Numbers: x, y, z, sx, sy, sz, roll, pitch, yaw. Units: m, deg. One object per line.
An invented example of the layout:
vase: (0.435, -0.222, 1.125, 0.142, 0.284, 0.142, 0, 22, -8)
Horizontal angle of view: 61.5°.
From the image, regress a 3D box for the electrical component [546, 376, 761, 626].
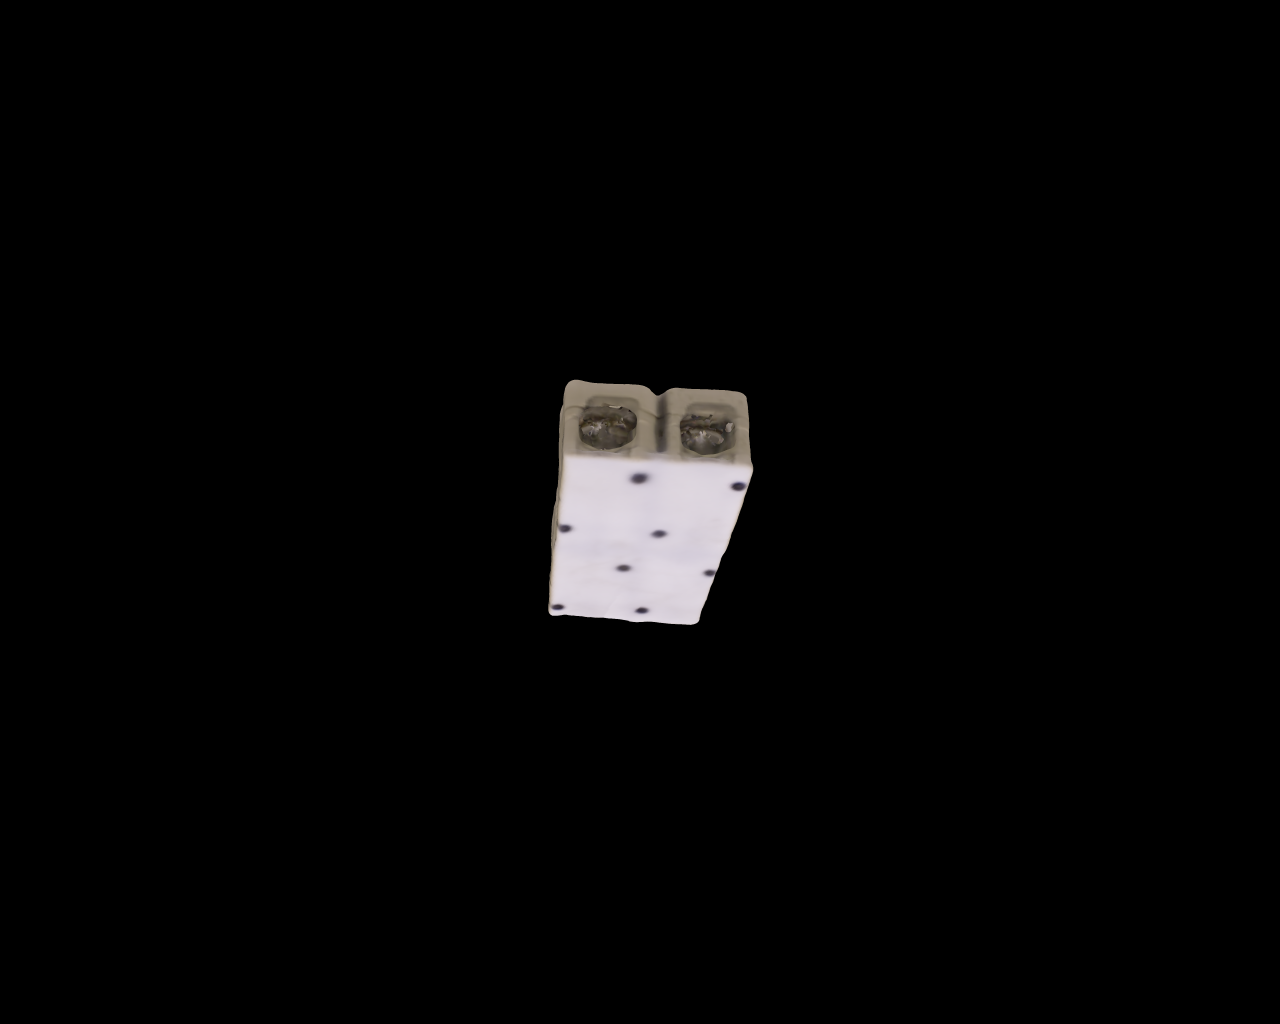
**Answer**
electrical component: (0.001, -0.003, 0.650, 0.105, 0.060, 0.186, 3, -33, -5)
